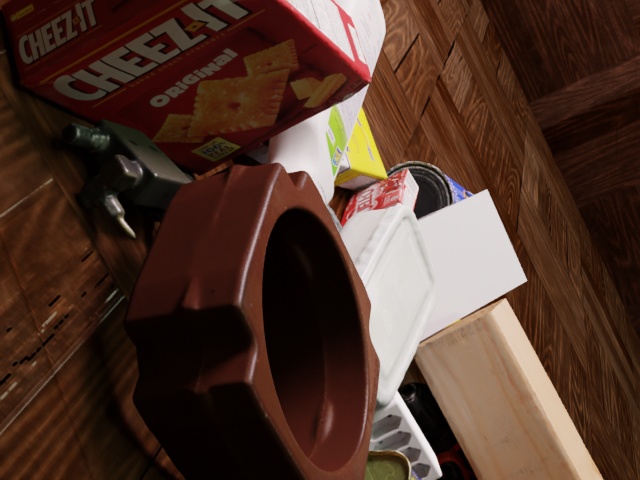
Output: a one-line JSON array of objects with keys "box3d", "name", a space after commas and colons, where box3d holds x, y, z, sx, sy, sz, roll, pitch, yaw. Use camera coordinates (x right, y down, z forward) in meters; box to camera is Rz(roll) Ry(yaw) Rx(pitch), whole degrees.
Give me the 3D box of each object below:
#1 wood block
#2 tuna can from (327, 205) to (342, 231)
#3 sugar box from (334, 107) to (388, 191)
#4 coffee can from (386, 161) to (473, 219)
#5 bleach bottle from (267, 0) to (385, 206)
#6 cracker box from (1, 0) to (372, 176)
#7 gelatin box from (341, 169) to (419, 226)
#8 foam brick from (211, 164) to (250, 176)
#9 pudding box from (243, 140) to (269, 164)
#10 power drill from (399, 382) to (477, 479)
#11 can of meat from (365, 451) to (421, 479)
[{"box3d": [0.180, 0.171, 1.012, 0.206, 0.090, 0.090, 62, 18, 4], "name": "wood block"}, {"box3d": [-0.006, 0.001, 0.971, 0.086, 0.034, 0.086, 51, 25, -36], "name": "tuna can"}, {"box3d": [0.010, -0.106, 1.116, 0.176, 0.048, 0.093, 8, 60, -69], "name": "sugar box"}, {"box3d": [0.130, -0.026, 1.249, 0.140, 0.103, 0.103, 24, 47, -62], "name": "coffee can"}, {"box3d": [-0.005, -0.114, 0.928, 0.102, 0.068, 0.250, 61, 38, -52], "name": "bleach bottle"}, {"box3d": [-0.081, -0.130, 0.734, 0.213, 0.164, 0.072, 25, 43, -62], "name": "cracker box"}, {"box3d": [0.063, -0.035, 1.131, 0.030, 0.073, 0.089, 59, 22, -17], "name": "gelatin box"}, {"box3d": [-0.062, -0.024, 0.831, 0.078, 0.053, 0.051, -3, 71, -68], "name": "foam brick"}, {"box3d": [-0.060, -0.128, 0.971, 0.090, 0.039, 0.113, 26, 43, -60], "name": "pudding box"}, {"box3d": [0.132, 0.244, 1.008, 0.184, 0.057, 0.187, 51, 22, -37], "name": "power drill"}, {"box3d": [0.055, 0.227, 0.824, 0.084, 0.058, 0.102, 50, 42, -45], "name": "can of meat"}]
